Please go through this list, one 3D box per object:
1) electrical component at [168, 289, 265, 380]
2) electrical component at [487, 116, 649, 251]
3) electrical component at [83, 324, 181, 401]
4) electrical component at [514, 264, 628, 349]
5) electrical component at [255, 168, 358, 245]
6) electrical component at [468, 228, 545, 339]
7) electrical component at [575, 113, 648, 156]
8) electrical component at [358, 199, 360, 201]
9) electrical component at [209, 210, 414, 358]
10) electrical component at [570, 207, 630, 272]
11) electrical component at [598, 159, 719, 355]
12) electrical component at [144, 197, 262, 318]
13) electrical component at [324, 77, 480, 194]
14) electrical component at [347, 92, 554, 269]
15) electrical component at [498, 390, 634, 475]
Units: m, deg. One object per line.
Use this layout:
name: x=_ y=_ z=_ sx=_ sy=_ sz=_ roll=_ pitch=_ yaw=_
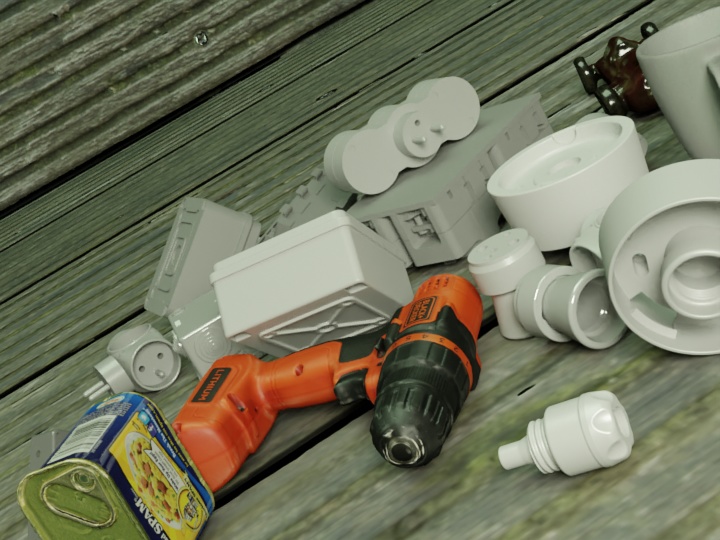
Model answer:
electrical component: x=-0.107 y=0.044 z=0.883 sx=0.100 sy=0.048 sz=0.100 roll=-31 pitch=18 yaw=-8
electrical component: x=0.150 y=-0.054 z=0.746 sx=0.108 sy=0.060 sz=0.108 roll=-26 pitch=18 yaw=9
electrical component: x=-0.201 y=0.086 z=0.918 sx=0.079 sy=0.044 sz=0.077 roll=-36 pitch=19 yaw=-21
electrical component: x=0.120 y=0.020 z=0.613 sx=0.045 sy=0.045 sz=0.055 roll=-36 pitch=18 yaw=-21
electrical component: x=-0.040 y=-0.039 z=0.968 sx=0.079 sy=0.063 sz=0.121 roll=19 pitch=33 yaw=9
electrical component: x=0.097 y=0.008 z=0.664 sx=0.045 sy=0.055 sz=0.045 roll=-26 pitch=18 yaw=9
electrical component: x=0.190 y=-0.091 z=0.816 sx=0.043 sy=0.043 sz=0.081 roll=-27 pitch=18 yaw=5
electrical component: x=0.012 y=-0.033 z=0.927 sx=0.048 sy=0.048 sz=0.062 roll=-20 pitch=27 yaw=25
electrical component: x=-0.030 y=0.015 z=0.751 sx=0.109 sy=0.056 sz=0.109 roll=-23 pitch=-22 yaw=18
electrical component: x=0.162 y=-0.020 z=0.661 sx=0.077 sy=0.044 sz=0.079 roll=-34 pitch=18 yaw=-15
electrical component: x=0.170 y=-0.008 z=0.537 sx=0.099 sy=0.099 sz=0.064 roll=-21 pitch=25 yaw=23
electrical component: x=-0.142 y=-0.004 z=0.972 sx=0.078 sy=0.057 sz=0.113 roll=11 pitch=81 yaw=63
electrical component: x=0.042 y=-0.109 z=0.871 sx=0.138 sy=0.052 sz=0.074 roll=-35 pitch=19 yaw=-19
electrical component: x=0.079 y=-0.069 z=0.894 sx=0.105 sy=0.060 sz=0.186 roll=-11 pitch=25 yaw=44
electrical component: x=0.094 y=0.080 z=0.505 sx=0.061 sy=0.035 sz=0.035 roll=-23 pitch=18 yaw=26
